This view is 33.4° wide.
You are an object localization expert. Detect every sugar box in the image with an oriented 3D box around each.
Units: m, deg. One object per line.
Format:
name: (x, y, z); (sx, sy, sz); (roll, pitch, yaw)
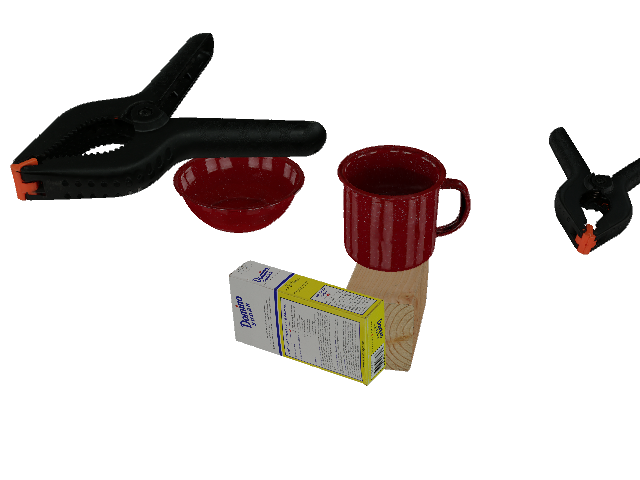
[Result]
sugar box: (-0.015, 0.088, 1.165); (0.176, 0.093, 0.048); (18, 37, 30)

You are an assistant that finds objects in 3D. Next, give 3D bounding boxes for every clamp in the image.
clamp: (0.281, -0.058, 1.124); (0.120, 0.039, 0.171); (17, 46, 20)
clamp: (-0.112, -0.074, 0.751); (0.209, 0.036, 0.165); (-31, 50, -30)

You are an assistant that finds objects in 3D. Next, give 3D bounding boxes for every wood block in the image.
wood block: (0.085, 0.081, 1.377); (0.091, 0.090, 0.206); (5, 20, 9)

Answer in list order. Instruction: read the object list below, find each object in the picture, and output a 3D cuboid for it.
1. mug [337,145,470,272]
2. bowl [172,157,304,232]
mug: (0.073, -0.027, 0.936); (0.117, 0.081, 0.093); (-4, 33, -5)
bowl: (-0.101, -0.055, 1.323); (0.162, 0.055, 0.162); (0, 31, 0)
